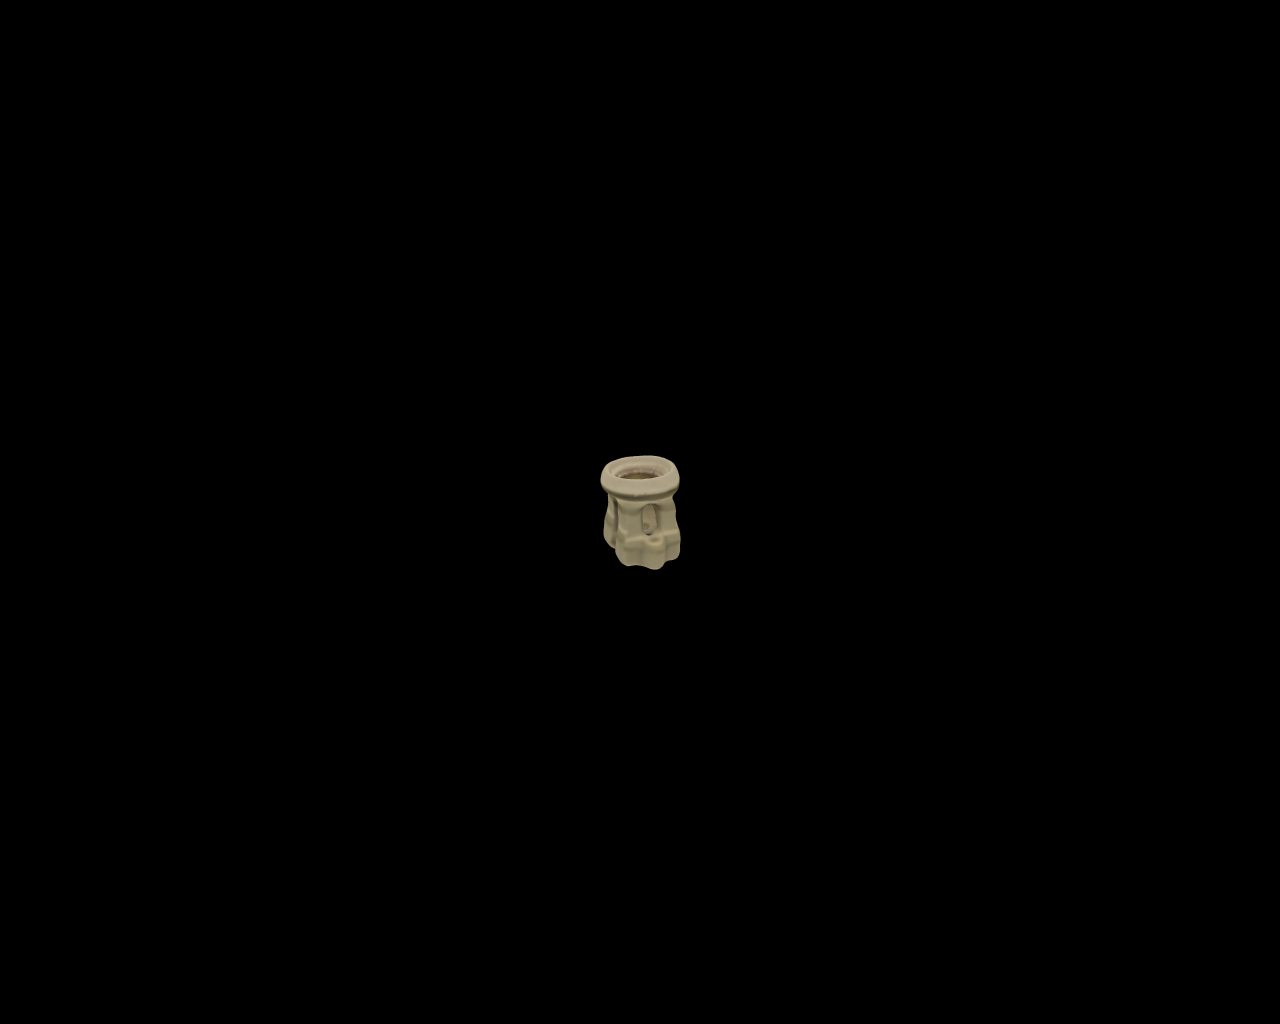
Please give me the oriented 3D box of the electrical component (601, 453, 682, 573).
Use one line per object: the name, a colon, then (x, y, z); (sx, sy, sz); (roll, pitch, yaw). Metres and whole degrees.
electrical component: (0.001, -0.003, 0.650); (0.048, 0.055, 0.066); (-8, 26, -18)
